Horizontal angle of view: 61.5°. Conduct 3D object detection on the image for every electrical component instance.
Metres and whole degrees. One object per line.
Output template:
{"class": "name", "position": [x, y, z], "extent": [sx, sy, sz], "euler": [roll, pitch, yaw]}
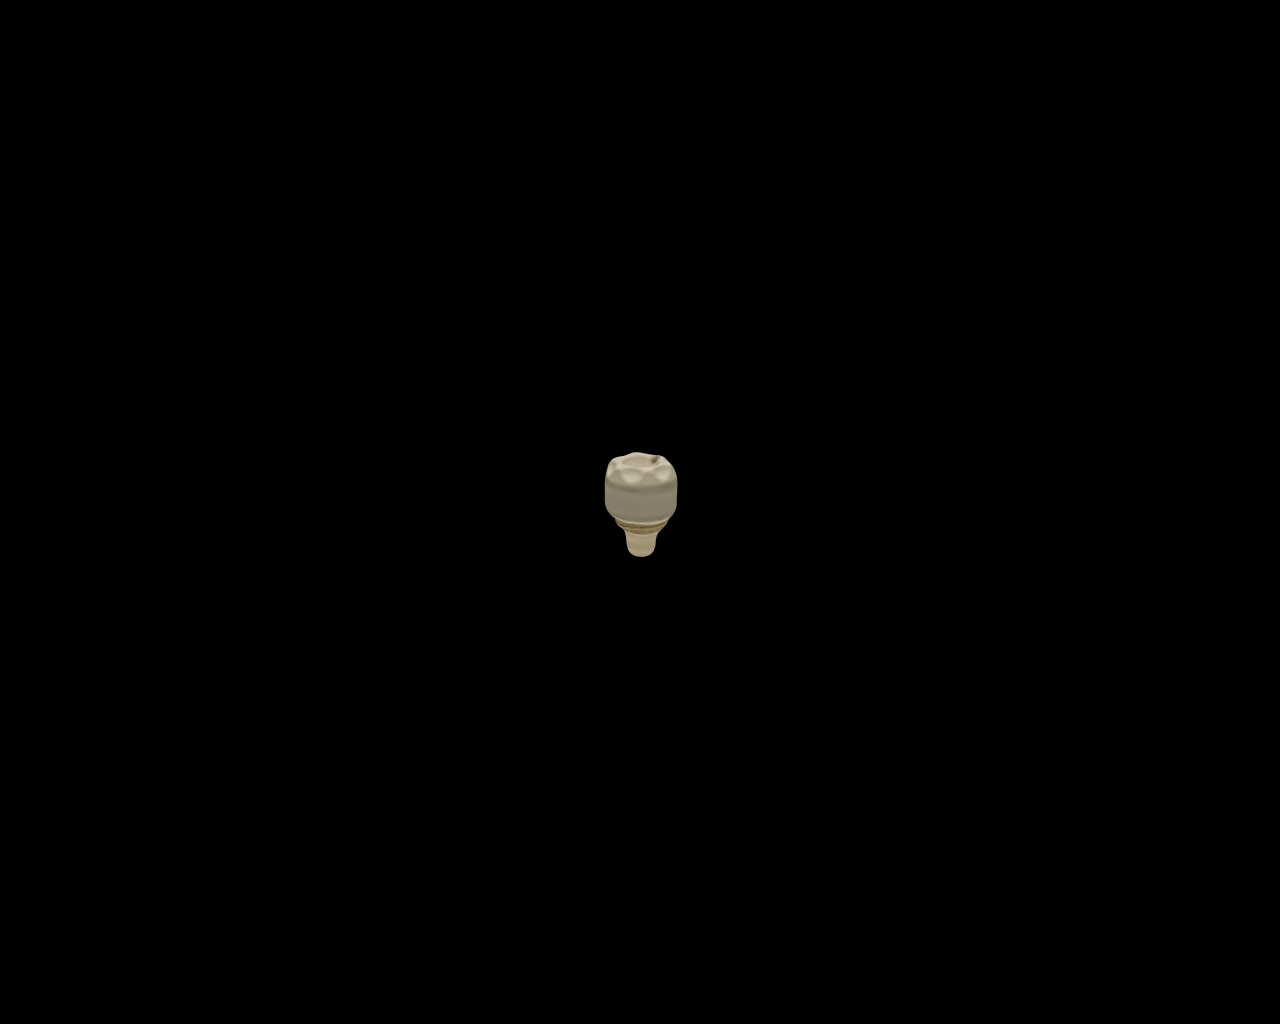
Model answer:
{"class": "electrical component", "position": [0.001, -0.003, 0.650], "extent": [0.043, 0.062, 0.043], "euler": [0, 20, 0]}
